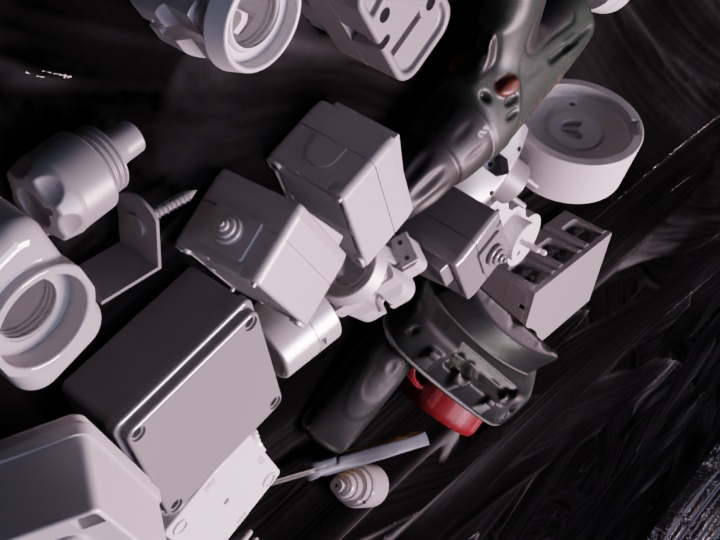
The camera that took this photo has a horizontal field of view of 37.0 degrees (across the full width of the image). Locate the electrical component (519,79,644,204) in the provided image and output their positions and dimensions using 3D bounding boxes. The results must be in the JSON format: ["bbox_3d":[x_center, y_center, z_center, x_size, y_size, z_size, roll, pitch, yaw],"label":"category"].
[{"bbox_3d":[0.175,-0.102,0.898,0.108,0.108,0.060,-40,154,-33],"label":"electrical component"}]

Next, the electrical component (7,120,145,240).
[{"bbox_3d":[-0.128,-0.046,0.499,0.062,0.043,0.043,-44,150,-31],"label":"electrical component"}]

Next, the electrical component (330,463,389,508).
[{"bbox_3d":[-0.004,0.193,0.964,0.040,0.040,0.078,-61,153,3],"label":"electrical component"}]

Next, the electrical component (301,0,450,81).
[{"bbox_3d":[0.004,-0.155,0.594,0.053,0.059,0.095,-55,153,-7],"label":"electrical component"}]

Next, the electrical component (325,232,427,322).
[{"bbox_3d":[0.000,0.000,0.745,0.078,0.058,0.057,-30,156,16],"label":"electrical component"}]

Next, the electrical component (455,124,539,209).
[{"bbox_3d":[0.106,-0.078,0.842,0.079,0.043,0.077,33,87,-21],"label":"electrical component"}]

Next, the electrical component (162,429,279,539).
[{"bbox_3d":[-0.106,0.144,0.727,0.099,0.048,0.099,-51,153,-16],"label":"electrical component"}]

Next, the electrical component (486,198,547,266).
[{"bbox_3d":[0.125,-0.032,0.917,0.138,0.074,0.052,12,107,-62],"label":"electrical component"}]

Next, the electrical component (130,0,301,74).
[{"bbox_3d":[-0.066,-0.127,0.506,0.058,0.057,0.078,-55,153,-9],"label":"electrical component"}]

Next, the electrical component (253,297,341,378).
[{"bbox_3d":[-0.048,0.038,0.713,0.047,0.055,0.055,-42,149,-24],"label":"electrical component"}]

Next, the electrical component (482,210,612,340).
[{"bbox_3d":[0.176,0.012,1.064,0.150,0.062,0.089,-32,143,-42],"label":"electrical component"}]

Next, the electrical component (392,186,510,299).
[{"bbox_3d":[0.064,-0.022,0.794,0.061,0.096,0.061,-51,152,-12],"label":"electrical component"}]

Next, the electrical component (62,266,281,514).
[{"bbox_3d":[-0.108,0.073,0.642,0.108,0.056,0.108,-45,151,-25],"label":"electrical component"}]

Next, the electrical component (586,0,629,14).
[{"bbox_3d":[0.190,-0.264,0.811,0.074,0.052,0.138,-12,128,-55],"label":"electrical component"}]

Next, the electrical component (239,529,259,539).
[{"bbox_3d":[-0.104,0.229,0.815,0.073,0.052,0.138,-49,153,-18],"label":"electrical component"}]

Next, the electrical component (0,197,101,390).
[{"bbox_3d":[-0.160,0.009,0.482,0.053,0.059,0.095,-49,152,-19],"label":"electrical component"}]

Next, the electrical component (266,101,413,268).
[{"bbox_3d":[-0.007,-0.053,0.679,0.061,0.062,0.096,-50,152,-17],"label":"electrical component"}]

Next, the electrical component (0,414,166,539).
[{"bbox_3d":[-0.167,0.133,0.550,0.109,0.056,0.108,-20,148,0],"label":"electrical component"}]

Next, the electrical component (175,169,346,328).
[{"bbox_3d":[-0.057,-0.017,0.628,0.061,0.062,0.096,-60,154,-9],"label":"electrical component"}]
